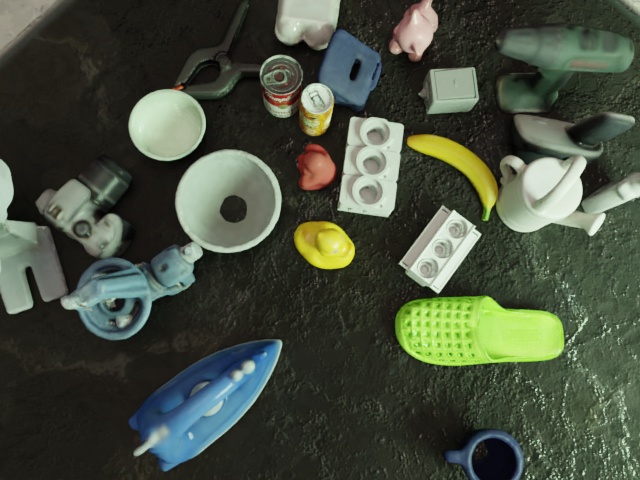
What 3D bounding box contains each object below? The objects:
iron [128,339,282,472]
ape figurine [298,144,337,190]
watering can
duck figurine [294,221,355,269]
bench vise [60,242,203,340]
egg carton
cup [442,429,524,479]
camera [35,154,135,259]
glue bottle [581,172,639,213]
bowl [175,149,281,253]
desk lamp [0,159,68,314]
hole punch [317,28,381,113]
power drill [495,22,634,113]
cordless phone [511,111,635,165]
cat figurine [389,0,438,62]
[{"bbox_3d":[-0.162,0.230,0.850,0.258,0.141,0.118,-38,84,-8],"label":"iron"},{"bbox_3d":[-0.009,-0.121,0.940,0.076,0.092,0.078,30,81,2],"label":"ape figurine"},{"bbox_3d":[0.364,-0.075,0.901,0.173,0.194,0.101,18,80,0],"label":"watering can"},{"bbox_3d":[0.008,0.003,0.924,0.104,0.086,0.077,25,80,1],"label":"duck figurine"},{"bbox_3d":[-0.280,0.056,0.832,0.121,0.219,0.207,39,81,4],"label":"bench vise"},{"bbox_3d":[-0.019,-0.406,0.997,0.107,0.069,0.150,6,81,-2],"label":"egg carton"},{"bbox_3d":[0.238,0.330,0.879,0.118,0.095,0.092,6,81,-2],"label":"cup"},{"bbox_3d":[-0.354,-0.060,0.907,0.143,0.101,0.137,37,81,3],"label":"camera"},{"bbox_3d":[0.495,-0.083,0.920,0.078,0.173,0.037,-31,83,-7],"label":"glue bottle"},{"bbox_3d":[-0.145,-0.057,0.931,0.167,0.074,0.167,1,81,-3],"label":"bowl"},{"bbox_3d":[-0.474,-0.007,0.834,0.118,0.213,0.203,-21,82,-6],"label":"desk lamp"},{"bbox_3d":[0.050,-0.287,0.970,0.101,0.091,0.109,19,80,0],"label":"hole punch"},{"bbox_3d":[0.365,-0.279,0.927,0.229,0.208,0.075,-3,81,-3],"label":"power drill"},{"bbox_3d":[0.401,-0.181,0.925,0.147,0.185,0.094,8,80,-2],"label":"cordless phone"},{"bbox_3d":[0.165,-0.365,0.976,0.067,0.117,0.128,24,80,1],"label":"cat figurine"}]
